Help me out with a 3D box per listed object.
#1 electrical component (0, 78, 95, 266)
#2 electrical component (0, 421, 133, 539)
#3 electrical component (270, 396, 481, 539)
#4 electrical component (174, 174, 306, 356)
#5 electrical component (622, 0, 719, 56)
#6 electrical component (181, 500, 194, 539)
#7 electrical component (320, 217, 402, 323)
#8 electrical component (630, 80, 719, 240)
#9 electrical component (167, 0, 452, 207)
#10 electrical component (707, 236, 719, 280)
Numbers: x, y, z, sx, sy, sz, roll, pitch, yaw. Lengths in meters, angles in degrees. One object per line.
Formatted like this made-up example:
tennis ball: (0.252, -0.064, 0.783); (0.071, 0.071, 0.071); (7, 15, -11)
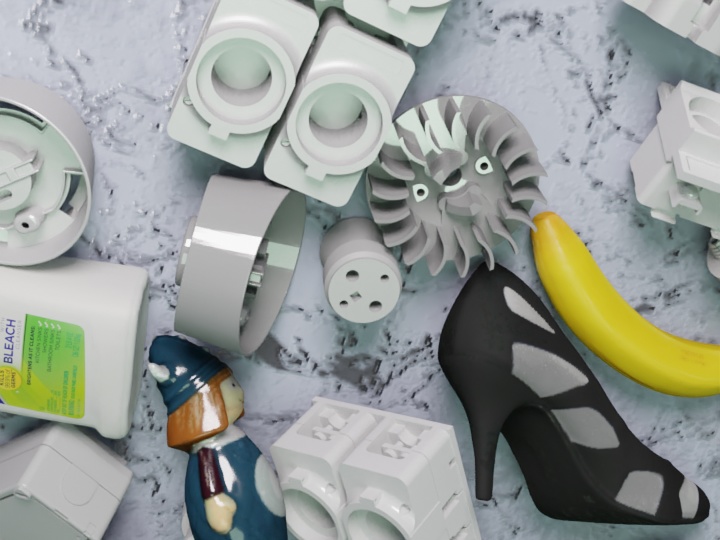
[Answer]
electrical component: (-0.190, -0.053, 0.577); (0.099, 0.064, 0.099); (-2, 116, -4)
electrical component: (-0.196, 0.136, 0.665); (0.096, 0.061, 0.061); (-25, 120, 39)
electrical component: (0.018, 0.181, 0.683); (0.105, 0.060, 0.186); (7, 124, 37)
electrical component: (-0.067, -0.004, 0.597); (0.064, 0.099, 0.099); (14, 114, -5)
electrical component: (0.182, -0.153, 0.568); (0.078, 0.058, 0.057); (23, 114, -16)
electrical component: (-0.094, 0.170, 0.700); (0.045, 0.055, 0.045); (-2, 116, -4)
electrical component: (0.000, 0.000, 0.626); (0.045, 0.055, 0.045); (-2, 116, -4)
electrical component: (0.223, -0.053, 0.615); (0.121, 0.078, 0.063); (17, 135, -13)
electrical component: (-0.016, -0.137, 0.555); (0.105, 0.060, 0.186); (22, 112, -15)
electrical component: (0.244, 0.004, 0.657); (0.081, 0.043, 0.043); (34, 108, -19)
